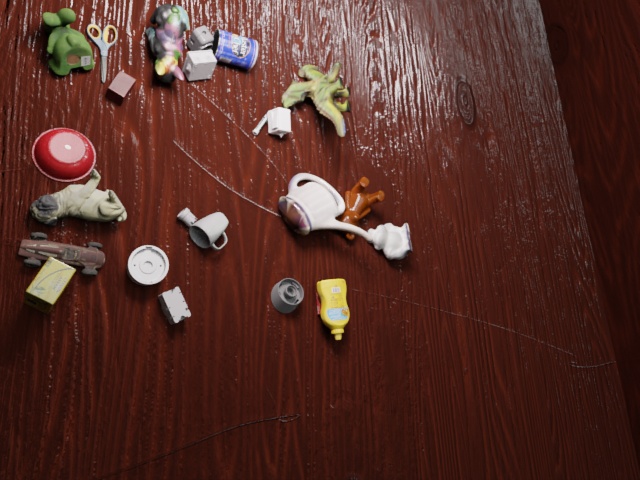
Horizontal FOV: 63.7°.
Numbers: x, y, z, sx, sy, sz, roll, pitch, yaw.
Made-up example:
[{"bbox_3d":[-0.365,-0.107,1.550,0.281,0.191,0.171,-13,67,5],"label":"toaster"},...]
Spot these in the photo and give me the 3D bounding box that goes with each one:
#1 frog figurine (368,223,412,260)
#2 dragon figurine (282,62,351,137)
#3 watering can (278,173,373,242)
[{"bbox_3d":[0.252,0.006,1.900,0.159,0.122,0.138,-5,84,3],"label":"frog figurine"},{"bbox_3d":[-0.019,-0.506,1.847,0.119,0.242,0.420,64,24,-50],"label":"dragon figurine"},{"bbox_3d":[0.005,-0.087,1.731,0.227,0.101,0.351,-31,70,-34],"label":"watering can"}]
